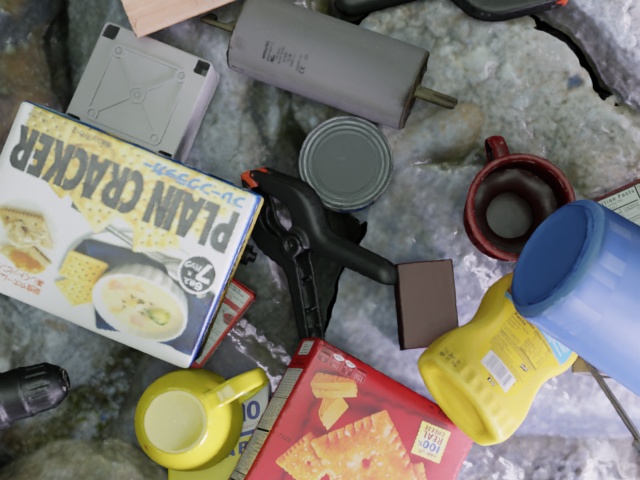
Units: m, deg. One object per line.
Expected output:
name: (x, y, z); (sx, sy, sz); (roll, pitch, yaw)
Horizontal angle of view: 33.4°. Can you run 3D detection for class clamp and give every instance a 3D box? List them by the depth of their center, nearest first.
clamp: (-0.006, 0.001, 0.944); (0.120, 0.039, 0.171); (-32, 84, 28)
clamp: (0.125, -0.250, 0.987); (0.210, 0.036, 0.164); (27, 87, 8)

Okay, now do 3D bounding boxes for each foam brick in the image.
foam brick: (0.094, 0.058, 0.949); (0.051, 0.053, 0.078); (-5, 84, 1)

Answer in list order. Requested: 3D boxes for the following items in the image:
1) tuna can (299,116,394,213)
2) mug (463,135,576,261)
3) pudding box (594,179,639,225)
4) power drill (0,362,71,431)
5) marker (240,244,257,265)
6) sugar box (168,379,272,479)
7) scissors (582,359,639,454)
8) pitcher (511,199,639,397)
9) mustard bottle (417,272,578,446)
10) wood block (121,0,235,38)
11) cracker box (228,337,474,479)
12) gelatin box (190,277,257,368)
tuna can: (0.024, -0.068, 0.972); (0.086, 0.034, 0.086); (0, 84, 2)
mug: (0.167, -0.035, 0.942); (0.093, 0.081, 0.117); (-18, 84, -1)
pudding box: (0.294, 0.004, 0.958); (0.090, 0.039, 0.113); (-23, 82, 0)
power drill: (-0.282, 0.204, 0.910); (0.184, 0.057, 0.187); (-15, 105, -1)
marker: (-0.115, -0.004, 0.975); (0.121, 0.020, 0.020); (20, 85, 4)
sugar box: (-0.086, 0.212, 0.941); (0.093, 0.048, 0.176); (-3, 85, 1)
scissors: (0.285, 0.189, 0.925); (0.016, 0.096, 0.202); (-33, 70, 0)
pitcher: (0.285, 0.064, 0.861); (0.242, 0.145, 0.149); (30, 98, -17)
mustard bottle: (0.173, 0.081, 0.917); (0.191, 0.058, 0.096); (-40, 91, -31)
wood block: (-0.088, -0.267, 0.944); (0.206, 0.090, 0.091); (-22, 123, -5)
cracker box: (0.013, 0.212, 0.897); (0.164, 0.072, 0.213); (31, 76, -9)
gelatin box: (-0.112, 0.064, 0.965); (0.073, 0.030, 0.089); (36, 86, 5)
